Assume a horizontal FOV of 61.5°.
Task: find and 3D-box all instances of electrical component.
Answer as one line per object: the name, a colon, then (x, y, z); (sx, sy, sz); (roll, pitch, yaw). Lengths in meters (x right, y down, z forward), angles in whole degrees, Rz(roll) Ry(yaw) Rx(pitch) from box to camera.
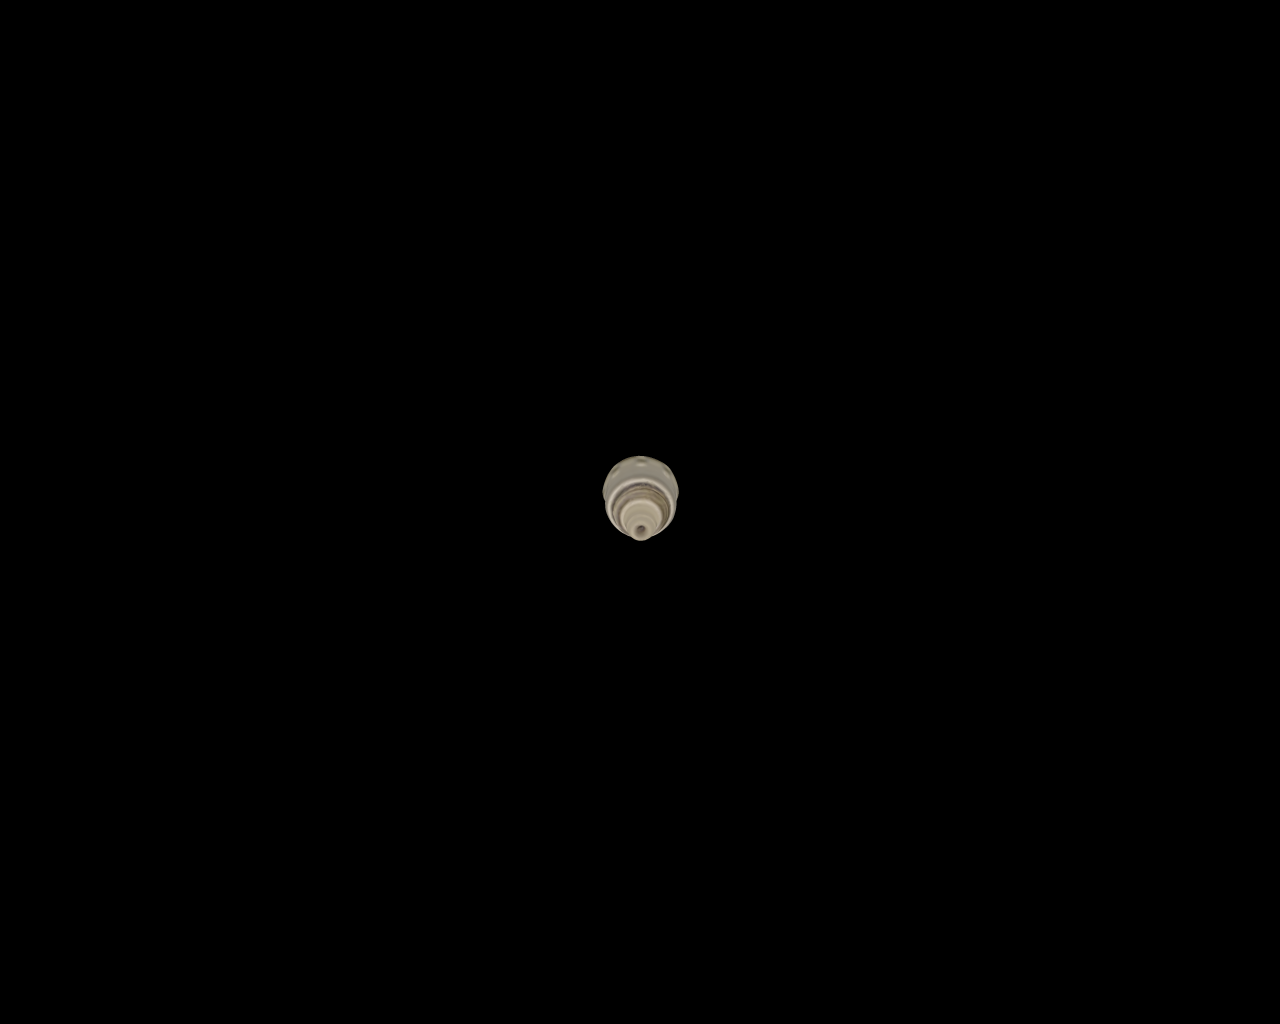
electrical component: (0.001, -0.003, 0.650); (0.048, 0.048, 0.062); (0, 27, 0)
